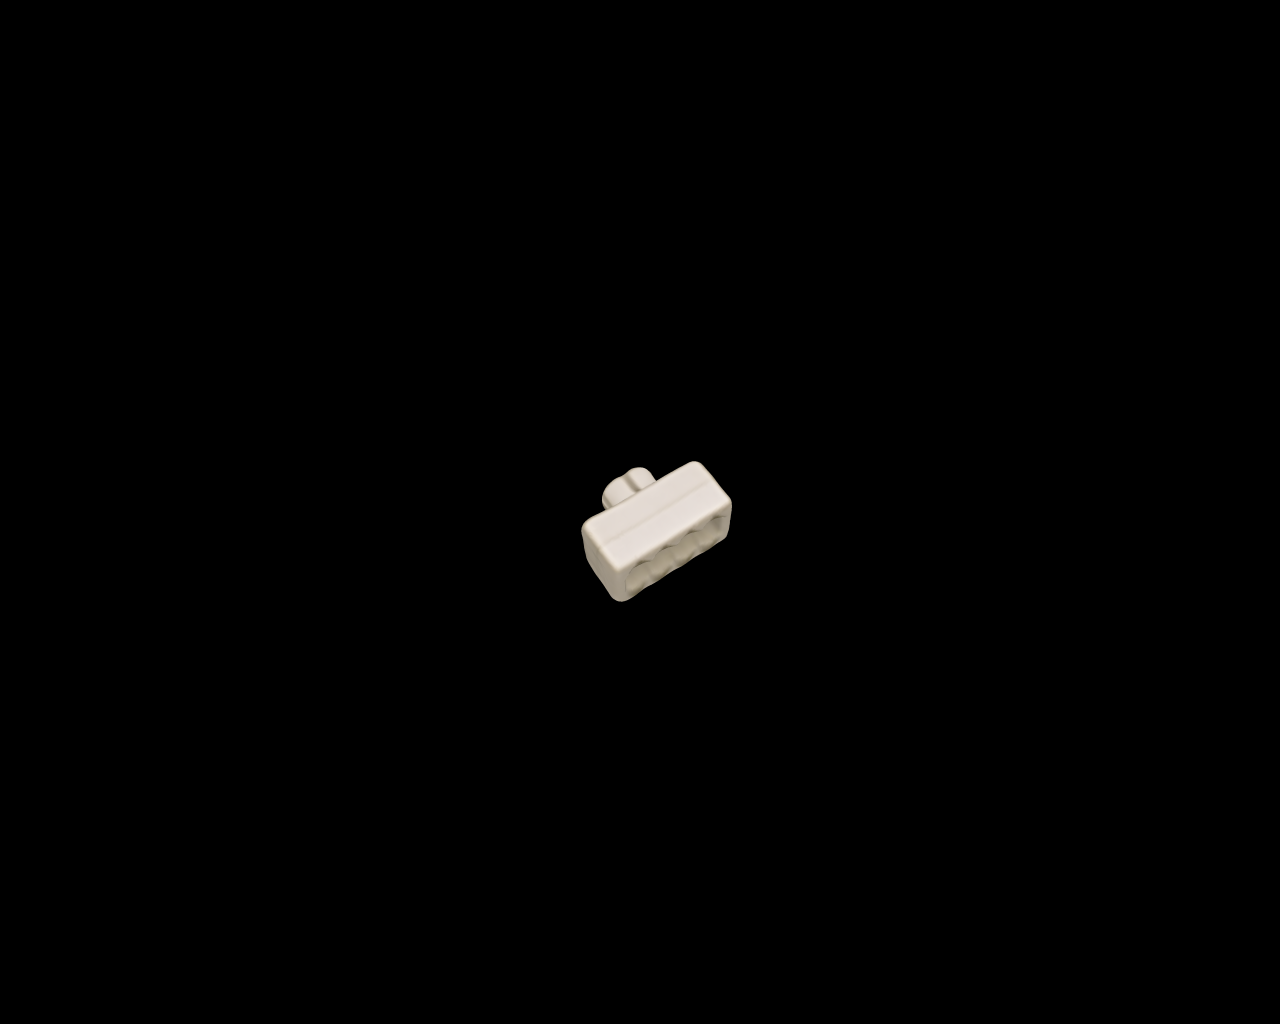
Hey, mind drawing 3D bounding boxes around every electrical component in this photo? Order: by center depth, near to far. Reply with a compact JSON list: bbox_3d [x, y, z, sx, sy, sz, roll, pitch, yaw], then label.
[{"bbox_3d":[0.001,-0.003,0.650,0.083,0.076,0.047,-30,-23,-14],"label":"electrical component"}]
